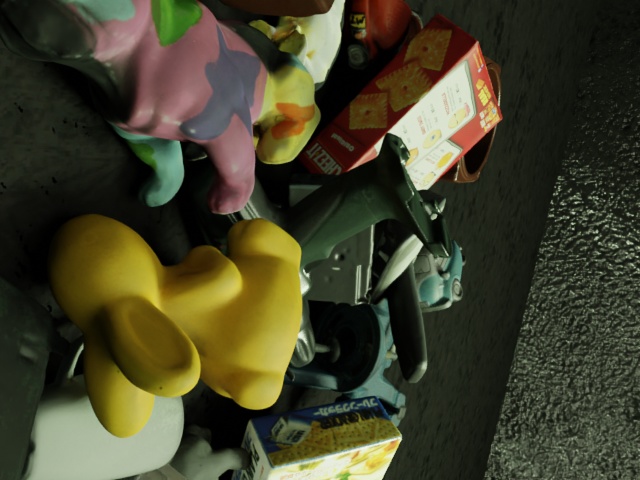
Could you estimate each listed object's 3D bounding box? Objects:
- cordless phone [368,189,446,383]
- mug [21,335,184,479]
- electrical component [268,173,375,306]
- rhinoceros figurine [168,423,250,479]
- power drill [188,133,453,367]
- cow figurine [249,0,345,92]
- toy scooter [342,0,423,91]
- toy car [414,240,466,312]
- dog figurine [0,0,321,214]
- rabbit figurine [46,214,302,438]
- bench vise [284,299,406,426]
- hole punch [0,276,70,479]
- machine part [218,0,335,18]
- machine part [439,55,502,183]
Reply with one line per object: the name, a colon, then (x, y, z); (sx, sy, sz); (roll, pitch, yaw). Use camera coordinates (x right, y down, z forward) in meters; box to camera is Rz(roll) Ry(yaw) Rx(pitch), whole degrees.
cordless phone: (0.096, 0.050, 0.590); (0.146, 0.089, 0.184); (109, -20, -52)
mug: (-0.161, 0.120, 0.380); (0.107, 0.081, 0.109); (6, 89, -56)
electrical component: (-0.001, -0.002, 0.547); (0.058, 0.115, 0.134); (-79, 169, -62)
rhinoceros figurine: (-0.131, 0.271, 0.505); (0.112, 0.073, 0.190); (0, 104, -61)
power drill: (0.007, 0.009, 0.480); (0.231, 0.207, 0.086); (59, 28, -26)
cow figurine: (-0.001, -0.220, 0.498); (0.167, 0.068, 0.098); (-68, 156, -4)
toy scooter: (0.071, -0.217, 0.620); (0.184, 0.075, 0.135); (0, 105, -64)
toy car: (0.183, 0.040, 0.907); (0.102, 0.109, 0.162); (61, 41, -29)
dog figurine: (-0.095, -0.132, 0.347); (0.191, 0.109, 0.218); (-52, 141, -33)
rabbit figurine: (-0.108, 0.051, 0.375); (0.173, 0.122, 0.162); (31, 38, -24)
bench vise: (0.013, 0.160, 0.664); (0.240, 0.129, 0.223); (20, 96, -40)
hole punch: (-0.213, 0.069, 0.276); (0.142, 0.092, 0.116); (58, 25, -49)
machine part: (-0.057, -0.199, 0.316); (0.179, 0.180, 0.056); (28, 82, -60)
machine part: (0.228, -0.197, 0.883); (0.201, 0.087, 0.200); (-11, 113, -56)
